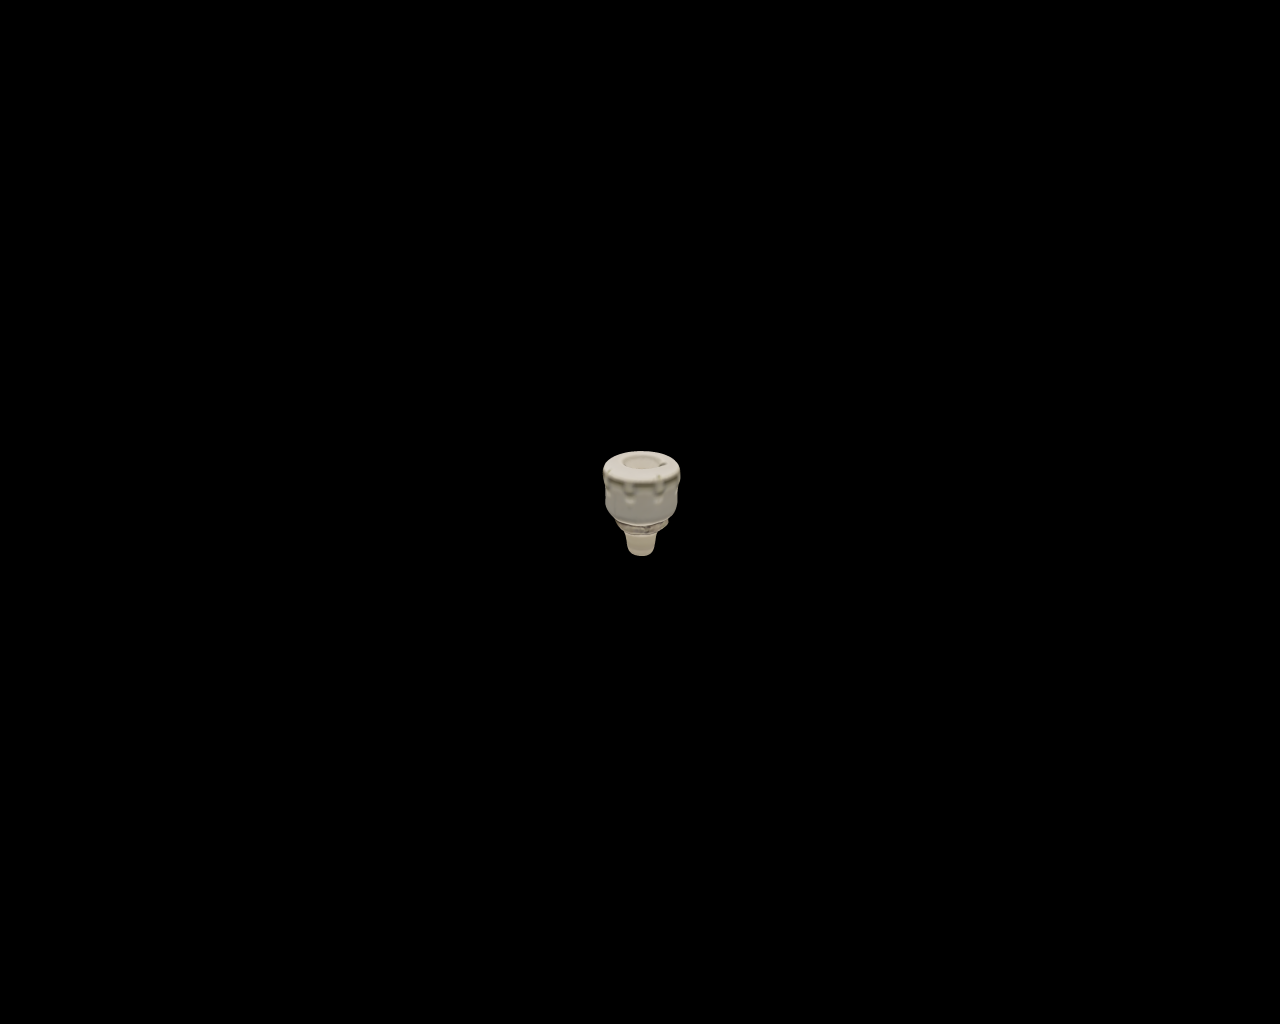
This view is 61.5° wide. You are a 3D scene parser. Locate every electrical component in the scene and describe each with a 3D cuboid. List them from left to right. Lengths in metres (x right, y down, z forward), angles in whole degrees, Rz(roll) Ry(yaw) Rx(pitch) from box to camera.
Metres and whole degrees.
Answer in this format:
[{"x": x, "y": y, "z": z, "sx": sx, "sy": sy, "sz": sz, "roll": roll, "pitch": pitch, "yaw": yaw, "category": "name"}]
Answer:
[{"x": 0.001, "y": -0.003, "z": 0.650, "sx": 0.048, "sy": 0.062, "sz": 0.048, "roll": 0, "pitch": 23, "yaw": 0, "category": "electrical component"}]
